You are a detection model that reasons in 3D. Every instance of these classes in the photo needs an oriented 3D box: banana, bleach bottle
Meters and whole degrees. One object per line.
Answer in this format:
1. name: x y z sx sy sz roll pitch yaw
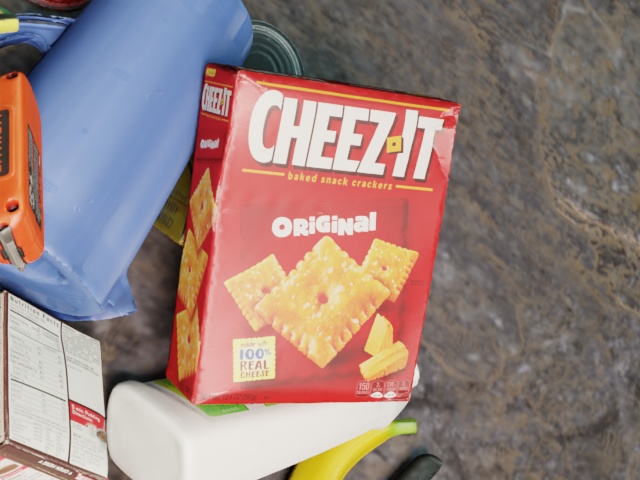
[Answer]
1. banana: 0.007 0.190 0.804 0.197 0.070 0.037 -53 142 -44
2. bleach bottle: -0.026 0.122 0.792 0.250 0.103 0.068 -10 114 -43

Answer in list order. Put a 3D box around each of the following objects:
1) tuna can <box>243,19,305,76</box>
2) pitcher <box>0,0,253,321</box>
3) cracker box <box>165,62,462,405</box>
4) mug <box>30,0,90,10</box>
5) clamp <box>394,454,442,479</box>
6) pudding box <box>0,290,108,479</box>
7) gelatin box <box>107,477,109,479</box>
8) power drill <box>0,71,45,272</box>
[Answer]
1. tuna can: -0.055 -0.132 0.855 0.086 0.034 0.086 8 75 -34
2. pitcher: -0.152 -0.082 0.708 0.242 0.145 0.149 -62 152 -25
3. cracker box: -0.005 0.001 0.711 0.164 0.072 0.214 4 101 -26
4. mug: -0.173 -0.232 0.762 0.093 0.082 0.117 34 61 -22
5. clamp: 0.044 0.250 0.839 0.171 0.039 0.120 -15 80 -31
6. pudding box: -0.178 0.099 0.673 0.090 0.039 0.113 38 28 -45
7. gelatin box: -0.176 0.185 0.703 0.089 0.030 0.073 -36 100 -36
8. power drill: -0.249 -0.043 0.583 0.187 0.057 0.184 -8 66 -4
